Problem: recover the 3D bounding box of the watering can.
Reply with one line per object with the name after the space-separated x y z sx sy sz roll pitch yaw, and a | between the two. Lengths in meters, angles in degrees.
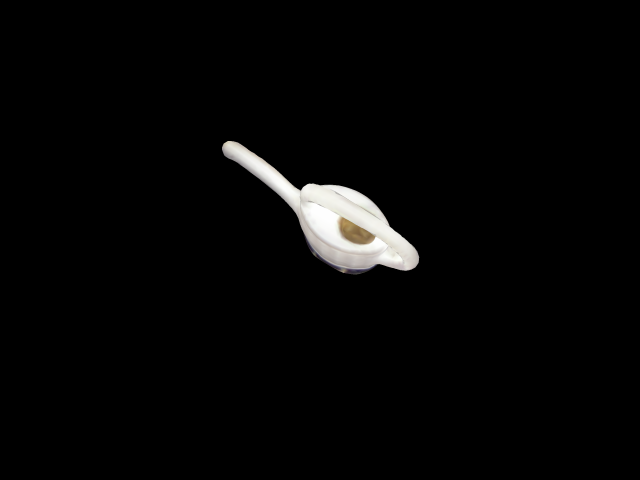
0.003 -0.043 0.850 0.349 0.105 0.221 31 -13 9 | watering can
